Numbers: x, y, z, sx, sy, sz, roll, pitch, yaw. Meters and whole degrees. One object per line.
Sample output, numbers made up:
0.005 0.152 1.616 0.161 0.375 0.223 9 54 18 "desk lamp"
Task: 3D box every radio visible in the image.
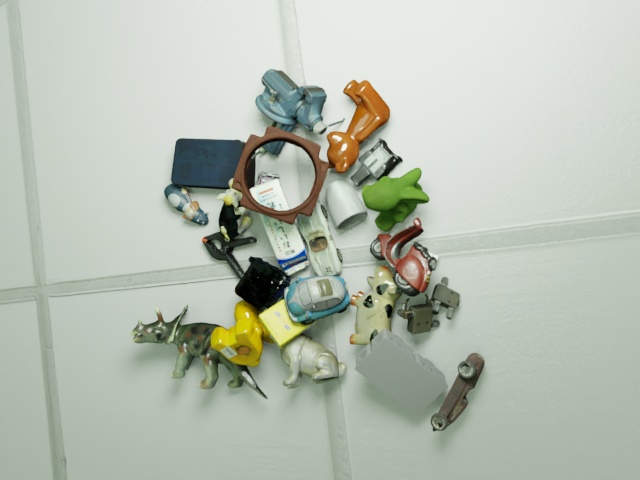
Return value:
-0.288 -0.205 1.456 0.230 0.073 0.131 6 92 22 "radio"

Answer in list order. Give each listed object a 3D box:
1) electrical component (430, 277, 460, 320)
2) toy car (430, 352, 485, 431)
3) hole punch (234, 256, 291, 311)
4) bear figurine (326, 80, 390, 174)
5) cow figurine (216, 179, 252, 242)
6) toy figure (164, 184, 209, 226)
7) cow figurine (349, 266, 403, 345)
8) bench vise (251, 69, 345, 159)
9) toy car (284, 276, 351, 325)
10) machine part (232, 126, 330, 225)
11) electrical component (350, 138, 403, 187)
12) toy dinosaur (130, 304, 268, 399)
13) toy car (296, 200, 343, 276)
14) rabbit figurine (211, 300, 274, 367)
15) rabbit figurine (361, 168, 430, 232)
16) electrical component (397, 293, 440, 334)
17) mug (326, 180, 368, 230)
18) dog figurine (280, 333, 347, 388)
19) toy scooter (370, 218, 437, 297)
0.287 0.130 1.219 0.063 0.021 0.094 26 60 -2 "electrical component"
0.310 0.342 1.196 0.053 0.089 0.202 28 100 24 "toy car"
-0.140 0.121 1.396 0.142 0.092 0.115 30 84 30 "hole punch"
0.068 -0.262 1.261 0.196 0.120 0.131 -46 113 4 "bear figurine"
-0.229 -0.077 1.380 0.068 0.098 0.167 24 140 18 "cow figurine"
-0.374 -0.094 1.505 0.154 0.058 0.064 43 145 15 "toy figure"
0.141 0.157 1.269 0.127 0.085 0.194 6 97 21 "cow figurine"
-0.083 -0.298 1.345 0.224 0.129 0.240 40 127 8 "bench vise"
-0.001 0.132 1.271 0.162 0.103 0.109 -10 69 -12 "toy car"
-0.092 -0.150 1.255 0.201 0.087 0.201 20 94 -5 "machine part"
0.131 -0.176 1.286 0.075 0.047 0.119 47 108 16 "electrical component"
-0.304 0.289 1.454 0.405 0.131 0.192 9 95 17 "toy dinosaur"
-0.003 -0.004 1.335 0.074 0.056 0.201 -19 91 23 "toy car"
-0.182 0.230 1.386 0.122 0.173 0.162 -37 121 21 "rabbit figurine"
0.165 -0.090 1.206 0.159 0.170 0.121 -19 84 23 "rabbit figurine"
0.227 0.170 1.229 0.045 0.102 0.078 34 130 58 "electrical component"
0.055 -0.085 1.313 0.109 0.081 0.107 -49 59 56 "mug"
-0.031 0.262 1.347 0.172 0.121 0.190 -6 69 -9 "dog figurine"
0.201 0.028 1.203 0.135 0.075 0.184 -48 52 15 "toy scooter"
